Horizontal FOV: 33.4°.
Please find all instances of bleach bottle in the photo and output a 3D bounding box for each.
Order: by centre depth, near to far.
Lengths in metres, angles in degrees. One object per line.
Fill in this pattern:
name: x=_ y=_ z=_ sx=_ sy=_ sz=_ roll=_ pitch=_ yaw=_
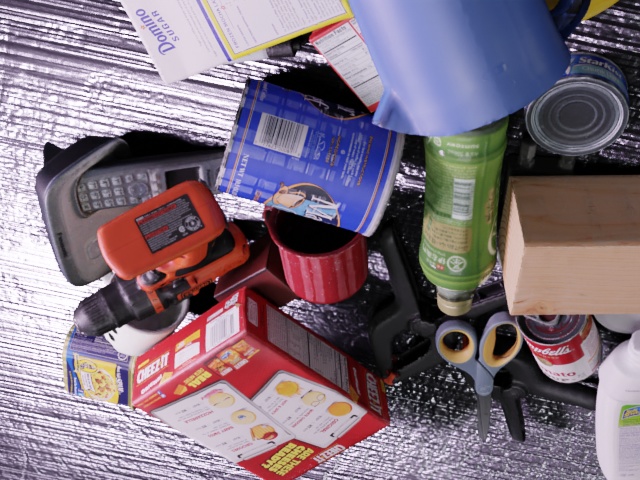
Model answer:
bleach bottle: x=0.334 y=0.166 z=1.086 sx=0.102 sy=0.068 sz=0.251 roll=-13 pitch=142 yaw=3

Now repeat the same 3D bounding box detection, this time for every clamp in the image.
clamp: x=0.099 y=0.071 z=1.085 sx=0.164 sy=0.036 sz=0.210 roll=24 pitch=131 yaw=-12
clamp: x=0.208 y=0.161 z=1.157 sx=0.171 sy=0.039 sz=0.120 roll=33 pitch=125 yaw=-16

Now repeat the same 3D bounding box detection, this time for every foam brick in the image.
foam brick: x=-0.059 y=0.038 z=1.070 sx=0.078 sy=0.053 sz=0.051 roll=-29 pitch=124 yaw=35

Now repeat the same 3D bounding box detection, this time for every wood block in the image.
wood block: x=0.267 y=0.003 z=0.926 sx=0.206 sy=0.090 sz=0.091 roll=-1 pitch=137 yaw=-1

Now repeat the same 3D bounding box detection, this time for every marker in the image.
marker: x=-0.074 y=-0.157 z=0.895 sx=0.121 sy=0.020 sz=0.020 roll=-4 pitch=135 yaw=14

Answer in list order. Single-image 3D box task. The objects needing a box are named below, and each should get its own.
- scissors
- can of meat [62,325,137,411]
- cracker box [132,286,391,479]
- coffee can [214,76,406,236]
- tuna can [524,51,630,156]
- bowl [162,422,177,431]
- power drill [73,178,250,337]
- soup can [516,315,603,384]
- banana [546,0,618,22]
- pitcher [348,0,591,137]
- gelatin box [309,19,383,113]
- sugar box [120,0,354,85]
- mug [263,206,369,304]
scissors: x=0.154 y=0.144 z=1.114 sx=0.096 sy=0.016 sz=0.202 roll=9 pitch=133 yaw=-5
can of meat: x=-0.242 y=0.140 z=1.207 sx=0.084 sy=0.057 sz=0.102 roll=12 pitch=136 yaw=1
cracker box: x=-0.059 y=0.155 z=1.098 sx=0.164 sy=0.072 sz=0.213 roll=-35 pitch=127 yaw=27
coffee can: x=-0.009 y=-0.071 z=0.912 sx=0.140 sy=0.102 sz=0.103 roll=16 pitch=136 yaw=-6
tuna can: x=0.211 y=-0.111 z=0.880 sx=0.086 sy=0.033 sz=0.086 roll=5 pitch=136 yaw=5
bowl: x=-0.121 y=0.159 z=1.204 sx=0.162 sy=0.055 sz=0.162 roll=5 pitch=136 yaw=5
power drill: x=-0.151 y=0.021 z=0.969 sx=0.184 sy=0.057 sz=0.188 roll=-30 pitch=170 yaw=-11
soup can: x=0.236 y=0.092 z=1.044 sx=0.069 sy=0.068 sz=0.102 roll=-9 pitch=148 yaw=19
banana: x=0.143 y=-0.184 z=0.814 sx=0.198 sy=0.037 sz=0.069 roll=3 pitch=138 yaw=7
pitcher: x=0.077 y=-0.206 z=0.724 sx=0.145 sy=0.149 sz=0.243 roll=-10 pitch=119 yaw=34
gelatin box: x=0.047 y=-0.156 z=0.866 sx=0.073 sy=0.030 sz=0.089 roll=-25 pitch=123 yaw=31
sugar box: x=-0.063 y=-0.193 z=0.829 sx=0.176 sy=0.048 sz=0.093 roll=-13 pitch=118 yaw=26
mug: x=-0.007 y=0.001 z=1.006 sx=0.117 sy=0.093 sz=0.081 roll=26 pitch=148 yaw=27
